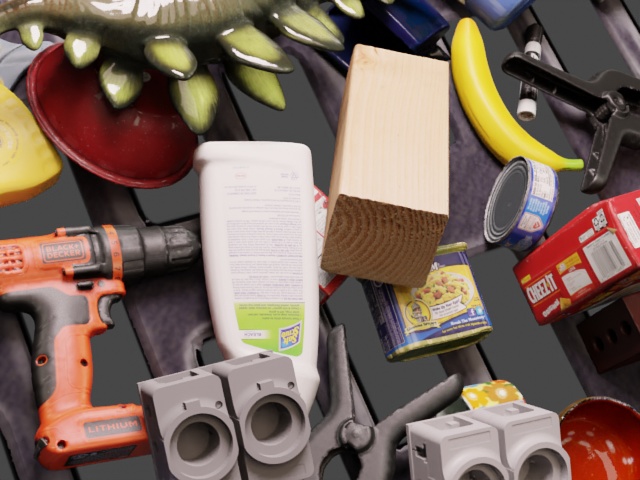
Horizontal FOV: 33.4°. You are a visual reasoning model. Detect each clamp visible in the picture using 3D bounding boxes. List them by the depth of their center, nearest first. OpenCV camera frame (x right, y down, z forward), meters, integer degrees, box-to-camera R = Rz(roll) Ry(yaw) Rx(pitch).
[{"bbox_3d":[0.042,0.158,0.858,0.120,0.039,0.171,11,70,20],"label":"clamp"},{"bbox_3d":[0.283,-0.137,1.084,0.209,0.036,0.164,-21,72,-41],"label":"clamp"}]

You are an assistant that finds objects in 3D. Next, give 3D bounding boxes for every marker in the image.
[{"bbox_3d":[0.220,-0.178,1.115,0.020,0.020,0.121,17,61,-11],"label":"marker"}]

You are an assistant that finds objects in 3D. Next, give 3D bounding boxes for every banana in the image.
[{"bbox_3d":[0.178,-0.132,1.066,0.069,0.037,0.198,-28,78,-27],"label":"banana"}]

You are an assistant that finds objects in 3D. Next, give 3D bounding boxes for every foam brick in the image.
[{"bbox_3d":[0.286,0.083,0.979,0.051,0.078,0.053,-12,70,-26],"label":"foam brick"}]

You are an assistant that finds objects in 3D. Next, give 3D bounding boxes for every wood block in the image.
[{"bbox_3d":[0.058,-0.068,0.924,0.091,0.090,0.206,10,44,-3],"label":"wood block"}]

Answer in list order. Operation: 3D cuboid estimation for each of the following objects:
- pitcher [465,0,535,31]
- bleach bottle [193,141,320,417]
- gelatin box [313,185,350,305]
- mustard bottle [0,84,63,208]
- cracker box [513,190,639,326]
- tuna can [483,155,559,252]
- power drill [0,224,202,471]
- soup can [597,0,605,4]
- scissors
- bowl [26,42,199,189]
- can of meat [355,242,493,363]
[{"bbox_3d":[0.146,-0.344,1.104,0.243,0.149,0.144,47,33,2],"label":"pitcher"},{"bbox_3d":[-0.052,0.048,0.868,0.102,0.068,0.251,0,79,-6],"label":"bleach bottle"},{"bbox_3d":[-0.006,0.001,0.942,0.089,0.030,0.073,42,61,3],"label":"gelatin box"},{"bbox_3d":[-0.306,-0.042,0.840,0.191,0.058,0.096,-37,88,-29],"label":"mustard bottle"},{"bbox_3d":[0.309,-0.003,0.978,0.213,0.164,0.072,-16,74,-25],"label":"cracker box"},{"bbox_3d":[0.187,-0.033,0.995,0.033,0.086,0.086,18,61,-13],"label":"tuna can"},{"bbox_3d":[-0.166,0.076,0.836,0.184,0.057,0.188,-7,66,-22],"label":"power drill"},{"bbox_3d":[0.299,-0.322,1.184,0.102,0.069,0.068,45,59,5],"label":"soup can"},{"bbox_3d":[-0.248,-0.148,0.936,0.201,0.016,0.096,0,67,-20],"label":"scissors"},{"bbox_3d":[-0.161,-0.123,0.900,0.162,0.055,0.162,24,43,-25],"label":"bowl"},{"bbox_3d":[0.093,0.056,0.935,0.102,0.058,0.084,-10,72,-23],"label":"can of meat"}]
